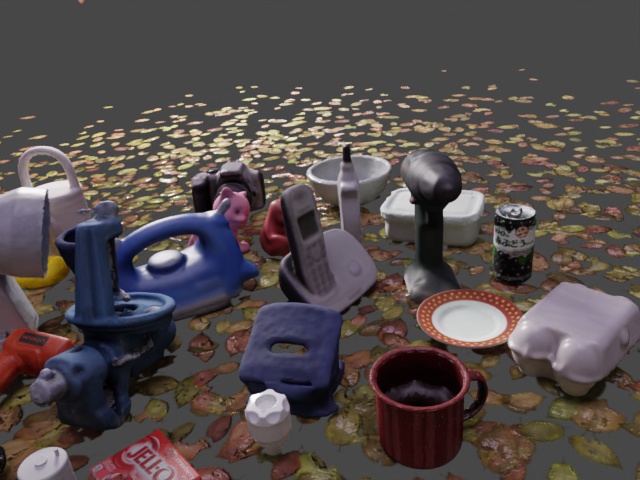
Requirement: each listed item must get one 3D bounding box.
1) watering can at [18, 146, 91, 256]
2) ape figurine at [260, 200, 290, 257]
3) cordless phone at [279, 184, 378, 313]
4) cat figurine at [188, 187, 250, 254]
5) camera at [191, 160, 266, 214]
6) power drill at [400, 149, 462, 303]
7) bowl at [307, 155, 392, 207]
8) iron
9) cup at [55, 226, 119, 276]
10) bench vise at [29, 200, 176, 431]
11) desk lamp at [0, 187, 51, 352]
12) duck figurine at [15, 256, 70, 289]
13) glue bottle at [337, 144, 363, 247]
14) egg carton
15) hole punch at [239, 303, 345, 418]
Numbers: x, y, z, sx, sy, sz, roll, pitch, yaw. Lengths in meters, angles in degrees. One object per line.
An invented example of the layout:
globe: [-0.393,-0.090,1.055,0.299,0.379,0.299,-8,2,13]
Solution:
watering can: [-0.468,-0.069,1.012,0.101,0.194,0.172,-16,27,-20]
ape figurine: [-0.065,-0.021,0.951,0.076,0.092,0.078,10,30,29]
cordless phone: [0.007,0.003,0.778,0.093,0.185,0.148,13,31,34]
cat figurine: [-0.167,-0.033,0.966,0.128,0.118,0.067,-21,30,-29]
camera: [-0.184,-0.091,1.108,0.143,0.101,0.136,-5,26,2]
power drill: [0.153,-0.025,0.778,0.075,0.209,0.229,-5,26,1]
bowl: [0.059,-0.108,1.124,0.167,0.075,0.167,-4,26,2]
iron: [-0.225,0.033,0.813,0.259,0.141,0.118,-17,28,-22]
cup: [-0.348,0.034,0.890,0.092,0.095,0.117,-21,30,-29]
bench vise: [-0.230,0.081,0.624,0.121,0.220,0.207,-6,26,0]
desk lamp: [-0.439,0.042,0.755,0.203,0.214,0.117,-13,27,-15]
duck figurine: [-0.468,0.027,0.939,0.104,0.086,0.077,2,27,16]
glue bottle: [0.048,-0.072,0.940,0.037,0.173,0.078,-5,26,1]
egg carton: [0.287,0.107,0.640,0.151,0.069,0.107,-27,33,-37]
hole punch: [-0.028,0.130,0.630,0.108,0.091,0.101,2,27,15]
